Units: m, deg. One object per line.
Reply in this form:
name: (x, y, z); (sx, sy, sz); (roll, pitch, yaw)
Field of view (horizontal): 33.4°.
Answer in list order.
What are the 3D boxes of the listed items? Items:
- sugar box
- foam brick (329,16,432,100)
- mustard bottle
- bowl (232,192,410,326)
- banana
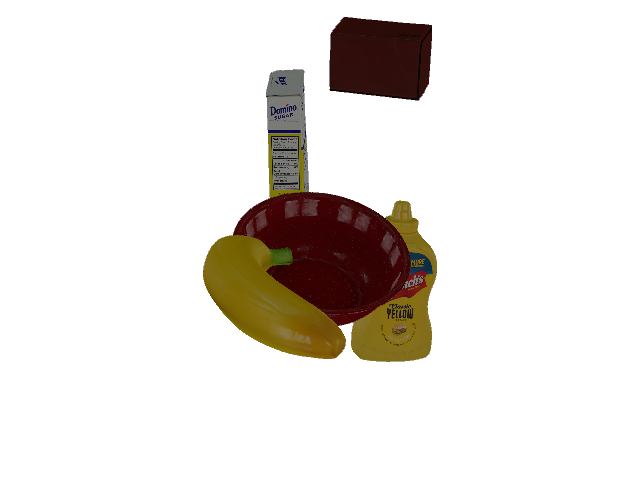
sugar box: (-0.038, -0.099, 1.226); (0.048, 0.176, 0.093); (-3, 26, 2)
foam brick: (0.050, -0.152, 0.888); (0.078, 0.051, 0.053); (9, 28, 13)
mustard bottle: (0.091, 0.047, 1.278); (0.096, 0.192, 0.058); (0, 14, -13)
bowl: (-0.002, 0.027, 0.968); (0.162, 0.055, 0.162); (7, 40, -6)
banana: (-0.037, 0.028, 0.665); (0.069, 0.037, 0.198); (-4, 17, -10)
